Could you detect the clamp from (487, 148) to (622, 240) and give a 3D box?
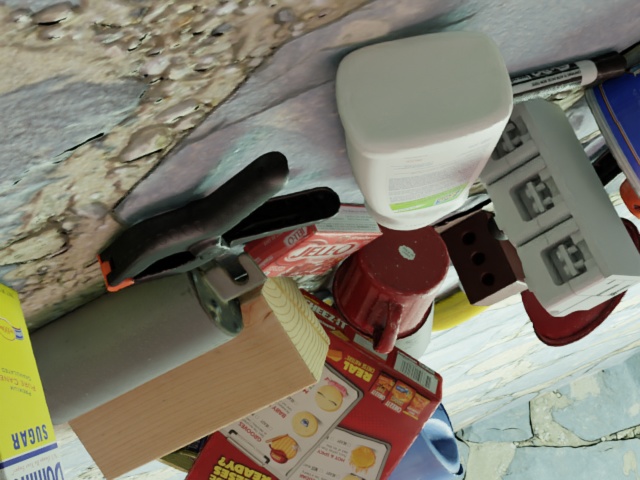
[{"bbox_3d":[0.223,-0.029,1.017,0.164,0.036,0.210,-29,166,-5],"label":"clamp"}]

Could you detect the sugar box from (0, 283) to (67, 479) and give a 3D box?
[{"bbox_3d":[-0.207,0.108,0.675,0.048,0.176,0.093,-24,162,4],"label":"sugar box"}]

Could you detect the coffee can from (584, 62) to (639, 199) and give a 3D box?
[{"bbox_3d":[0.280,-0.100,0.778,0.140,0.103,0.102,-29,161,21],"label":"coffee can"}]

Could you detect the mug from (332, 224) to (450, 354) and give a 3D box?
[{"bbox_3d":[0.061,0.040,0.918,0.093,0.117,0.082,14,150,-4],"label":"mug"}]

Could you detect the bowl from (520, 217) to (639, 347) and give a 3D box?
[{"bbox_3d":[0.264,0.031,1.137,0.055,0.162,0.162,33,136,-17],"label":"bowl"}]

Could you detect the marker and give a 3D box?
[{"bbox_3d":[0.162,-0.111,0.741,0.121,0.020,0.020,-17,162,-19],"label":"marker"}]

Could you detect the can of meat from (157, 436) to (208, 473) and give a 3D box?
[{"bbox_3d":[-0.132,0.211,1.184,0.057,0.084,0.102,29,155,-22],"label":"can of meat"}]

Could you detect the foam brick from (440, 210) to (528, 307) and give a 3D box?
[{"bbox_3d":[0.160,0.019,1.025,0.053,0.078,0.051,-30,163,23],"label":"foam brick"}]

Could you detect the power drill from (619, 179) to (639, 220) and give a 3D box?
[{"bbox_3d":[0.396,-0.058,1.050,0.184,0.057,0.187,-34,142,12],"label":"power drill"}]

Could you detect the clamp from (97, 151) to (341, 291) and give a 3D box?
[{"bbox_3d":[-0.069,-0.008,0.732,0.172,0.039,0.120,-23,158,23],"label":"clamp"}]

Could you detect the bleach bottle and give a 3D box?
[{"bbox_3d":[0.060,-0.054,0.716,0.102,0.068,0.251,-12,165,-3],"label":"bleach bottle"}]

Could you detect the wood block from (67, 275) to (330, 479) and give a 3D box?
[{"bbox_3d":[-0.106,0.109,0.900,0.206,0.091,0.090,-28,-168,15],"label":"wood block"}]

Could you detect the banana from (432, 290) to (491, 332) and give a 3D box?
[{"bbox_3d":[0.177,0.068,1.256,0.198,0.037,0.069,-35,159,35],"label":"banana"}]

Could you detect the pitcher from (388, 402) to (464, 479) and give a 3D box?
[{"bbox_3d":[0.015,0.231,1.128,0.243,0.149,0.144,-30,171,16],"label":"pitcher"}]

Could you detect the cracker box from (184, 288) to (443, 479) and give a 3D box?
[{"bbox_3d":[-0.006,0.178,1.019,0.214,0.164,0.072,-59,-179,19],"label":"cracker box"}]

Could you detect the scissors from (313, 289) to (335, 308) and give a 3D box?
[{"bbox_3d":[-0.046,0.115,1.077,0.201,0.016,0.096,-38,154,-6],"label":"scissors"}]

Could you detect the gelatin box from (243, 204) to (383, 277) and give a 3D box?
[{"bbox_3d":[-0.006,0.001,0.848,0.073,0.030,0.089,-35,159,33],"label":"gelatin box"}]
